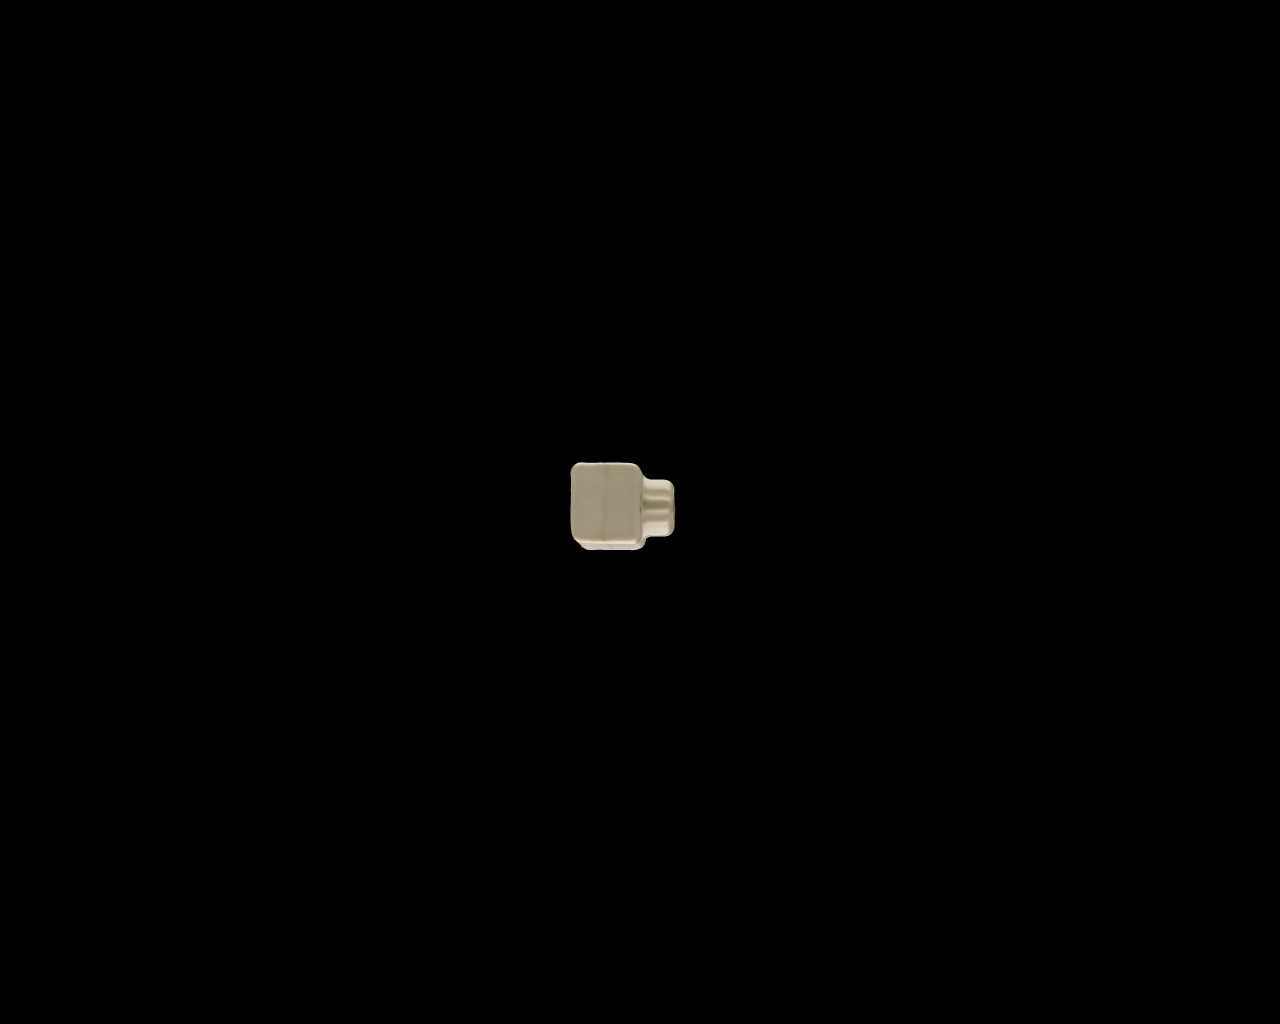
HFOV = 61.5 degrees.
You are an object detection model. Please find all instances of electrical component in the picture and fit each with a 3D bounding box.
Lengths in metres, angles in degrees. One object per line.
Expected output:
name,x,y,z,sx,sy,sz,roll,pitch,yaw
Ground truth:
electrical component,0.001,-0.003,0.650,0.077,0.047,0.065,0,-7,4
